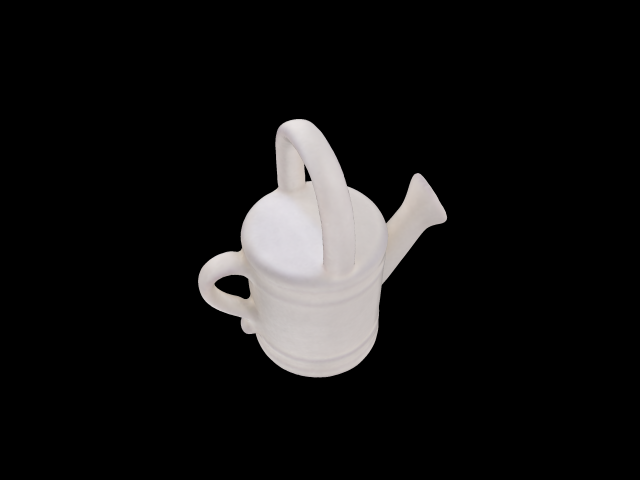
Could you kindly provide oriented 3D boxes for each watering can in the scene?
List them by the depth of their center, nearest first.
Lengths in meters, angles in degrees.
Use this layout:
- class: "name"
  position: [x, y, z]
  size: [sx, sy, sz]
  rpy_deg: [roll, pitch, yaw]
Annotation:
- class: "watering can"
  position: [0.003, 0.000, 0.401]
  size: [0.173, 0.194, 0.100]
  rpy_deg: [-34, 56, -27]
